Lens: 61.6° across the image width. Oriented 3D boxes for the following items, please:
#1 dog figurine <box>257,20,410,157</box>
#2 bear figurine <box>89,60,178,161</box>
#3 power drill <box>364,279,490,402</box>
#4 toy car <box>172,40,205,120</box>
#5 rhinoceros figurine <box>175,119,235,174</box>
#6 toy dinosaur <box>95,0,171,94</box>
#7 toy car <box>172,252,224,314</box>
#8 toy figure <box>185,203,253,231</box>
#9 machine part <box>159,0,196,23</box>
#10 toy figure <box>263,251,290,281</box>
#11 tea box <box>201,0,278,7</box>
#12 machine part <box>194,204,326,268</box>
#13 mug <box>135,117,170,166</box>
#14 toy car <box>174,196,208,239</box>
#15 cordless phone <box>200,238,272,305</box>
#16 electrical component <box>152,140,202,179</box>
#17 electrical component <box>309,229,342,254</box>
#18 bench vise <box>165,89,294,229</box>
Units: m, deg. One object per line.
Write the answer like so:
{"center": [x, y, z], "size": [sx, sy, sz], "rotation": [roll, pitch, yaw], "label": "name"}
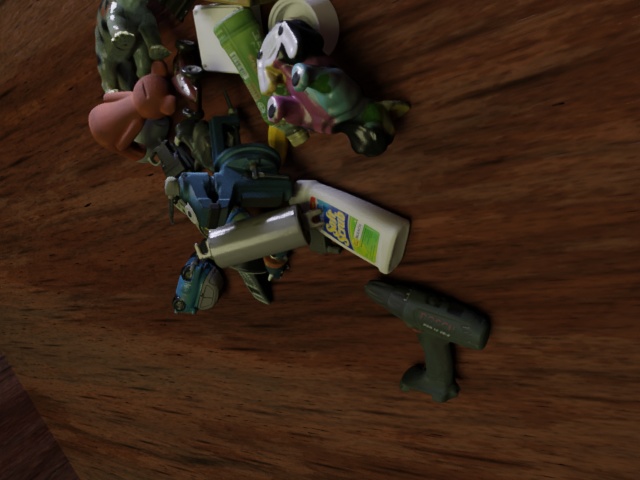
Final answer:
{"center": [0.026, -0.217, 0.802], "size": [0.108, 0.219, 0.191], "rotation": [-43, 50, 41], "label": "dog figurine"}
{"center": [-0.337, -0.246, 1.025], "size": [0.196, 0.132, 0.120], "rotation": [-25, 82, 16], "label": "bear figurine"}
{"center": [0.187, 0.182, 0.981], "size": [0.232, 0.086, 0.207], "rotation": [12, 115, 28], "label": "power drill"}
{"center": [-0.237, -0.286, 0.956], "size": [0.202, 0.053, 0.089], "rotation": [-113, 28, -49], "label": "toy car"}
{"center": [-0.207, -0.169, 1.067], "size": [0.190, 0.073, 0.112], "rotation": [46, 144, 2], "label": "rhinoceros figurine"}
{"center": [-0.370, -0.396, 1.020], "size": [0.405, 0.131, 0.192], "rotation": [-29, 73, 53], "label": "toy dinosaur"}
{"center": [-0.281, 0.109, 1.275], "size": [0.103, 0.109, 0.161], "rotation": [22, 119, -4], "label": "toy car"}
{"center": [-0.181, -0.037, 1.045], "size": [0.180, 0.089, 0.082], "rotation": [32, 98, 5], "label": "toy figure"}
{"center": [-0.241, -0.413, 0.830], "size": [0.084, 0.039, 0.138], "rotation": [-28, 100, 47], "label": "machine part"}
{"center": [-0.083, 0.020, 1.089], "size": [0.154, 0.064, 0.058], "rotation": [108, 148, -44], "label": "toy figure"}
{"center": [-0.148, -0.417, 0.848], "size": [0.170, 0.098, 0.068], "rotation": [18, 126, 26], "label": "tea box"}
{"center": [-0.107, -0.006, 0.954], "size": [0.243, 0.079, 0.079], "rotation": [-16, 108, 9], "label": "machine part"}
{"center": [-0.362, -0.218, 1.142], "size": [0.107, 0.081, 0.109], "rotation": [-42, 79, 35], "label": "mug"}
{"center": [-0.249, -0.069, 1.135], "size": [0.202, 0.073, 0.056], "rotation": [42, 153, 21], "label": "toy car"}
{"center": [-0.173, 0.064, 1.181], "size": [0.147, 0.089, 0.184], "rotation": [20, 147, 29], "label": "cordless phone"}
{"center": [-0.280, -0.144, 1.097], "size": [0.048, 0.075, 0.119], "rotation": [-33, 88, 18], "label": "electrical component"}
{"center": [-0.002, -0.003, 1.041], "size": [0.094, 0.021, 0.063], "rotation": [10, 122, 32], "label": "electrical component"}
{"center": [-0.166, -0.136, 0.952], "size": [0.128, 0.224, 0.241], "rotation": [97, 164, -62], "label": "bench vise"}
